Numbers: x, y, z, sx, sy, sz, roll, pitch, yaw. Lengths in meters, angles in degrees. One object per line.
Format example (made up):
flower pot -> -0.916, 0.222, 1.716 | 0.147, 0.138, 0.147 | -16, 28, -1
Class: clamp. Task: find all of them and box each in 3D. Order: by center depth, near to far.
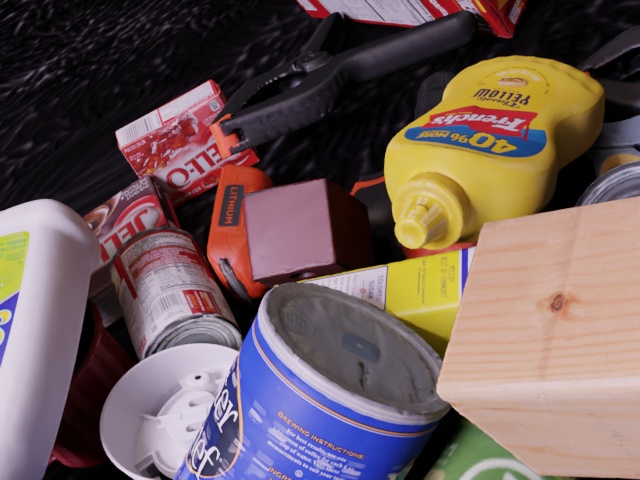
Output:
clamp -> 0.245, -0.107, 0.683 | 0.172, 0.039, 0.120 | -19, 43, 26
clamp -> 0.008, -0.123, 0.799 | 0.165, 0.036, 0.209 | 6, 37, 45

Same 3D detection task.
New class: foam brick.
foam brick -> -0.004, 0.001, 0.627 | 0.053, 0.078, 0.051 | -11, 75, 20

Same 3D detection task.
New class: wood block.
wood block -> 0.161, 0.037, 0.415 | 0.207, 0.090, 0.090 | -9, 51, 45

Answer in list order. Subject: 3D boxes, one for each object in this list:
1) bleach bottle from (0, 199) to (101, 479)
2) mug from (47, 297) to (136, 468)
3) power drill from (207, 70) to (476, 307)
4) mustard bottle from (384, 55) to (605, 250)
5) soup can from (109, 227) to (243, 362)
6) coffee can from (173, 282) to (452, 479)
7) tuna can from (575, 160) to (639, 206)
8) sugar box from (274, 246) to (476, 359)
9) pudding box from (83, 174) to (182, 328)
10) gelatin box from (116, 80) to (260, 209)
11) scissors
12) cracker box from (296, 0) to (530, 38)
bleach bottle -> -0.184, 0.095, 0.598 | 0.103, 0.068, 0.251 | -19, 46, 15
mug -> -0.168, 0.104, 0.689 | 0.093, 0.081, 0.117 | 15, 59, 39
power drill -> 0.021, -0.035, 0.731 | 0.188, 0.057, 0.184 | -14, 42, 20
mustard bottle -> 0.091, -0.047, 0.610 | 0.096, 0.058, 0.191 | 14, 35, 25
soup can -> -0.097, 0.047, 0.714 | 0.068, 0.068, 0.102 | -32, 42, -1
coffee can -> -0.010, 0.107, 0.530 | 0.140, 0.102, 0.103 | -63, 37, 21
tuna can -> 0.185, -0.002, 0.602 | 0.086, 0.033, 0.086 | -18, 56, 28
sugar box -> 0.069, 0.051, 0.591 | 0.176, 0.093, 0.048 | -11, 47, 23
pudding box -> -0.154, 0.015, 0.795 | 0.113, 0.039, 0.090 | -35, 41, 6
gelatin box -> -0.101, -0.072, 0.828 | 0.089, 0.073, 0.030 | -28, 40, 3
scissors -> 0.182, -0.079, 0.682 | 0.096, 0.016, 0.202 | -41, 49, 11
cracker box -> 0.085, -0.260, 0.870 | 0.214, 0.072, 0.164 | 16, 78, 41
